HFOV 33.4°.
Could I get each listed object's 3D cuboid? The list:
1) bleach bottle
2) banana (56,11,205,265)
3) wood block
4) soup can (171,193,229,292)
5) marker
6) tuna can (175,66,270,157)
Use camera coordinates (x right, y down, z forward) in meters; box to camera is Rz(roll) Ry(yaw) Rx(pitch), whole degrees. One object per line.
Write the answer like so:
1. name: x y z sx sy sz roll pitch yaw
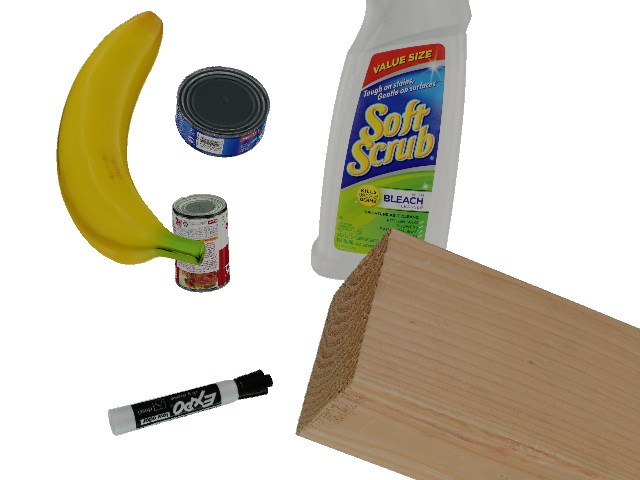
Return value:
1. bleach bottle: 0.049 -0.094 0.750 0.102 0.251 0.068 6 23 7
2. banana: -0.111 -0.055 0.587 0.069 0.198 0.037 -5 -38 -13
3. wood block: 0.104 0.085 0.560 0.206 0.090 0.090 22 -33 -9
4. soup can: -0.146 0.002 1.299 0.068 0.102 0.068 0 26 0
5. marker: -0.092 0.116 0.769 0.121 0.020 0.020 -13 4 -20
6. tuna can: -0.091 -0.119 0.989 0.086 0.086 0.034 0 -35 -12
